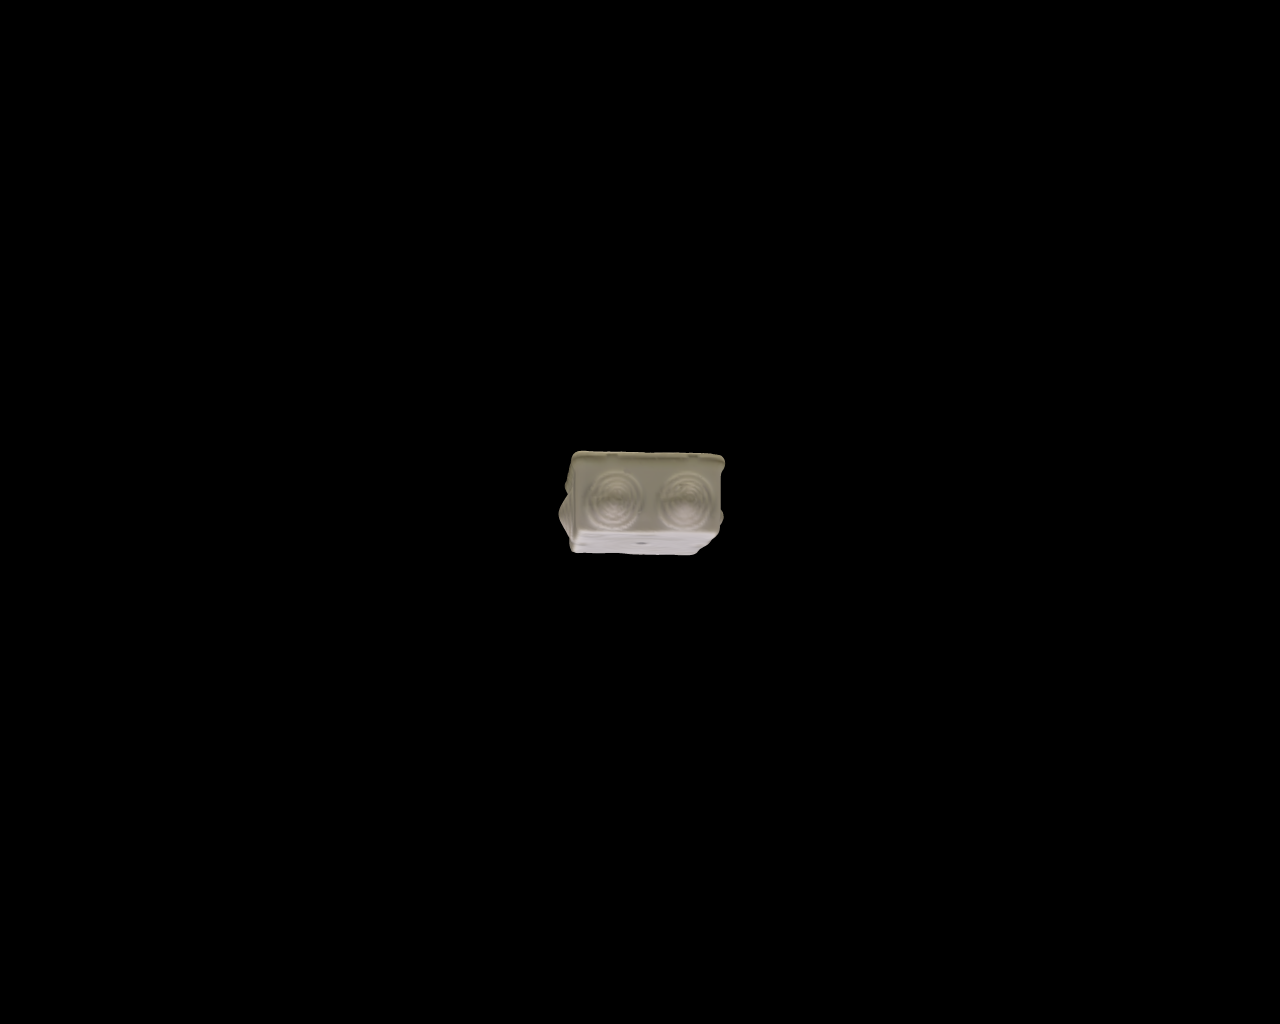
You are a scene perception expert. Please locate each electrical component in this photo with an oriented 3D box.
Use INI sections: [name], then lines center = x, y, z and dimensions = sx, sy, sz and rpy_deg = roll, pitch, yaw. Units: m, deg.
[electrical component]
center = 0.001, -0.003, 0.650
dimensions = 0.100, 0.048, 0.099
rpy_deg = 1, -11, -7
